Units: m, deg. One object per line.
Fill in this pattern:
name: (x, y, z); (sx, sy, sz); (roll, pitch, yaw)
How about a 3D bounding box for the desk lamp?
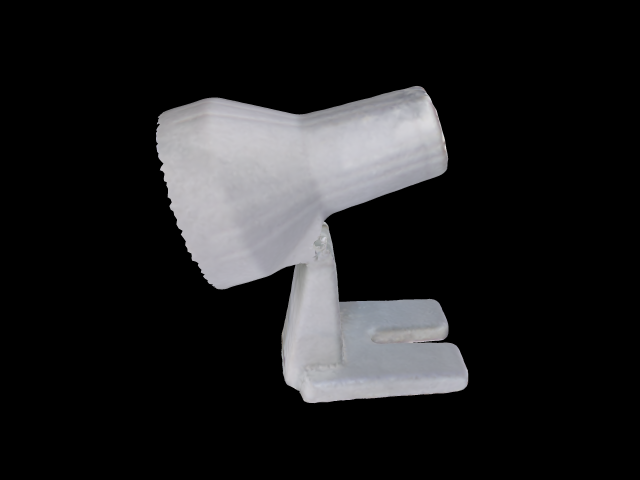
desk lamp: (0.004, 0.001, 0.400); (0.203, 0.214, 0.118); (-3, 32, -4)
